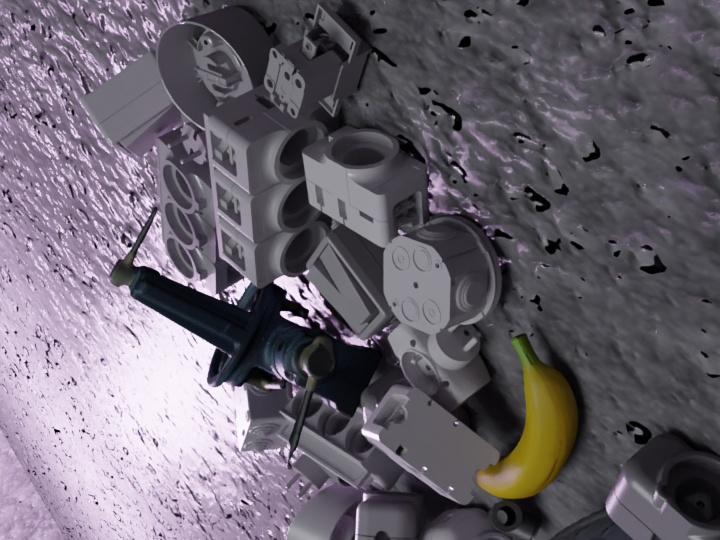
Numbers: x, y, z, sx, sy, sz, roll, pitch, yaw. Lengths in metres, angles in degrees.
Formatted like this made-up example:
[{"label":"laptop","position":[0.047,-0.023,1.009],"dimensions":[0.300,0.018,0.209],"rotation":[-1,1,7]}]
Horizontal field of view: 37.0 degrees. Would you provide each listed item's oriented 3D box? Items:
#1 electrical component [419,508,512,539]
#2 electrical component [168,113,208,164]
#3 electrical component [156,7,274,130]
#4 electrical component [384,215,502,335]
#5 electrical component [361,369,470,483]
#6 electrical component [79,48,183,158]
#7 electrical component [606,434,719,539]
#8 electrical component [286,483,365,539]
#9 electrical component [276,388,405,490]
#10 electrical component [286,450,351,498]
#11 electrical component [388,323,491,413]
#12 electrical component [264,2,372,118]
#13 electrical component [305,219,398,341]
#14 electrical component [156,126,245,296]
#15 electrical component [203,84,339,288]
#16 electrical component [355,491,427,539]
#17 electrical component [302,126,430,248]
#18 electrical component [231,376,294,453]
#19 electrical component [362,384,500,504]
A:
[{"label":"electrical component","position":[0.104,0.261,0.955],"dimensions":[0.095,0.054,0.059],"rotation":[59,151,-2]},{"label":"electrical component","position":[-0.129,-0.116,0.927],"dimensions":[0.083,0.076,0.047],"rotation":[51,150,13]},{"label":"electrical component","position":[-0.110,-0.160,0.866],"dimensions":[0.099,0.064,0.099],"rotation":[37,145,32]},{"label":"electrical component","position":[0.058,0.004,0.769],"dimensions":[0.080,0.051,0.080],"rotation":[23,122,44]},{"label":"electrical component","position":[0.047,0.129,0.915],"dimensions":[0.095,0.054,0.059],"rotation":[30,141,40]},{"label":"electrical component","position":[-0.193,-0.152,0.980],"dimensions":[0.061,0.096,0.061],"rotation":[55,180,6]},{"label":"electrical component","position":[0.212,0.155,0.688],"dimensions":[0.095,0.054,0.059],"rotation":[42,147,26]},{"label":"electrical component","position":[-0.022,0.269,1.110],"dimensions":[0.064,0.099,0.099],"rotation":[18,132,41]},{"label":"electrical component","position":[-0.011,0.156,1.018],"dimensions":[0.121,0.078,0.063],"rotation":[24,158,45]},{"label":"electrical component","position":[-0.043,0.196,1.093],"dimensions":[0.077,0.079,0.043],"rotation":[27,158,43]},{"label":"electrical component","position":[0.068,0.062,0.829],"dimensions":[0.077,0.044,0.079],"rotation":[51,148,11]},{"label":"electrical component","position":[-0.032,-0.144,0.765],"dimensions":[0.042,0.064,0.081],"rotation":[49,150,17]},{"label":"electrical component","position":[0.000,0.000,0.856],"dimensions":[0.096,0.061,0.061],"rotation":[53,151,8]},{"label":"electrical component","position":[-0.147,-0.057,1.026],"dimensions":[0.089,0.062,0.150],"rotation":[43,148,25]},{"label":"electrical component","position":[-0.065,-0.068,0.860],"dimensions":[0.062,0.089,0.150],"rotation":[38,145,31]},{"label":"electrical component","position":[0.030,0.236,0.993],"dimensions":[0.095,0.054,0.059],"rotation":[34,-122,-75]},{"label":"electrical component","position":[0.004,-0.067,0.797],"dimensions":[0.089,0.050,0.055],"rotation":[32,143,38]},{"label":"electrical component","position":[-0.102,0.134,1.115],"dimensions":[0.099,0.048,0.099],"rotation":[113,151,-56]},{"label":"electrical component","position":[0.053,0.134,0.833],"dimensions":[0.089,0.050,0.056],"rotation":[39,169,-10]}]
